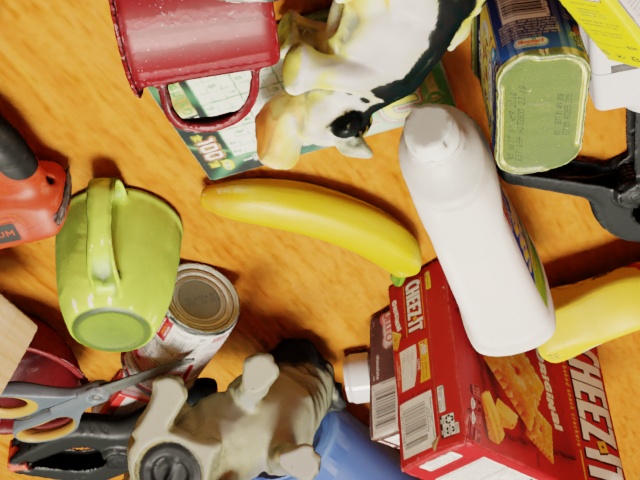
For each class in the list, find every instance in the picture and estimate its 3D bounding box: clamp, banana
[{"bbox_3d":[0.220,-0.050,0.742,0.171,0.039,0.120,24,138,-30],"label":"clamp"},{"bbox_3d":[-0.176,0.178,0.957,0.210,0.036,0.165,-1,138,-4],"label":"clamp"},{"bbox_3d":[0.010,-0.007,0.781,0.197,0.037,0.070,25,134,-32],"label":"banana"}]

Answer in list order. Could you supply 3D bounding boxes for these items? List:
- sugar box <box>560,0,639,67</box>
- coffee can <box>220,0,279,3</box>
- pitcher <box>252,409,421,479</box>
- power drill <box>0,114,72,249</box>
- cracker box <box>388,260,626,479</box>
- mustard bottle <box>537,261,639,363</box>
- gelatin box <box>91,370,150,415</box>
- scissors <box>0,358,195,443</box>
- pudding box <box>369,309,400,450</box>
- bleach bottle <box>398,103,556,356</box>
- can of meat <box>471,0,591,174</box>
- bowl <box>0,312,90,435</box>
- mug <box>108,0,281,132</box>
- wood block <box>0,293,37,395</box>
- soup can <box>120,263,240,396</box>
[{"bbox_3d":[0.141,-0.172,0.534,0.176,0.048,0.093,36,85,-36],"label":"sugar box"},{"bbox_3d":[-0.033,-0.194,0.479,0.103,0.103,0.140,-2,143,-2],"label":"coffee can"},{"bbox_3d":[0.015,0.243,1.043,0.149,0.145,0.242,-42,132,0],"label":"pitcher"},{"bbox_3d":[-0.256,-0.063,0.670,0.184,0.057,0.187,-9,143,14],"label":"power drill"},{"bbox_3d":[0.155,0.131,0.868,0.213,0.164,0.072,28,135,-34],"label":"cracker box"},{"bbox_3d":[0.260,0.038,0.826,0.192,0.058,0.096,-23,174,22],"label":"mustard bottle"},{"bbox_3d":[-0.159,0.158,0.989,0.089,0.030,0.073,18,136,-25],"label":"gelatin box"},{"bbox_3d":[-0.197,0.117,0.844,0.096,0.016,0.202,28,135,-33],"label":"scissors"},{"bbox_3d":[0.084,0.122,0.892,0.089,0.113,0.039,25,144,-34],"label":"pudding box"},{"bbox_3d":[0.100,-0.008,0.700,0.068,0.102,0.250,-16,153,13],"label":"bleach bottle"},{"bbox_3d":[0.123,-0.102,0.628,0.057,0.084,0.102,-7,142,4],"label":"can of meat"},{"bbox_3d":[-0.268,0.102,0.884,0.162,0.055,0.162,-2,144,-2],"label":"bowl"},{"bbox_3d":[-0.065,-0.117,0.576,0.081,0.117,0.093,-9,-173,-1],"label":"mug"},{"bbox_3d":[-0.286,0.043,0.703,0.091,0.090,0.206,18,159,21],"label":"wood block"},{"bbox_3d":[-0.112,0.073,0.850,0.068,0.068,0.102,13,139,-21],"label":"soup can"}]
